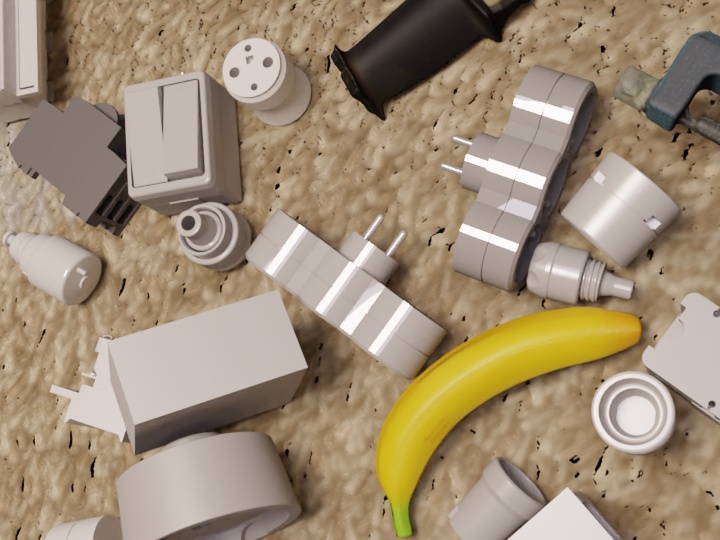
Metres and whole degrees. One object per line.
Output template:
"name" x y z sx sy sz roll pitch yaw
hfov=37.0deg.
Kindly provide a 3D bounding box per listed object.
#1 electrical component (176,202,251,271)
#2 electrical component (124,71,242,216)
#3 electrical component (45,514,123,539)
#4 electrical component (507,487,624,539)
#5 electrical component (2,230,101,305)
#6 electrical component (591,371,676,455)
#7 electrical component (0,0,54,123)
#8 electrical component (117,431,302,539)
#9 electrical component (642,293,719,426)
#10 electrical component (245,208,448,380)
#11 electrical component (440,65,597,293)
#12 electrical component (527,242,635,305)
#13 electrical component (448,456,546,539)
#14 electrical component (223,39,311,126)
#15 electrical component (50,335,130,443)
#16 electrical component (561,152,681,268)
"electrical component" -0.100 -0.024 0.710 0.043 0.062 0.043 -3 79 17
"electrical component" -0.122 -0.092 0.731 0.062 0.061 0.096 -9 77 15
"electrical component" -0.152 0.225 0.683 0.074 0.052 0.138 -14 76 14
"electrical component" 0.086 0.224 0.605 0.186 0.060 0.105 -43 71 5
"electrical component" -0.218 -0.006 0.755 0.078 0.040 0.040 27 88 20
"electrical component" 0.157 0.082 0.613 0.045 0.055 0.045 -3 78 17
"electrical component" -0.263 -0.175 0.790 0.079 0.063 0.121 -8 77 16
"electrical component" -0.096 0.134 0.657 0.108 0.108 0.060 -24 67 11
"electrical component" 0.209 0.060 0.601 0.089 0.056 0.050 37 92 20
"electrical component" 0.000 0.000 0.679 0.138 0.052 0.073 36 91 20
"electrical component" 0.086 -0.062 0.665 0.074 0.052 0.138 22 86 20
"electrical component" 0.134 0.005 0.647 0.061 0.035 0.035 15 84 18
"electrical component" 0.080 0.140 0.634 0.040 0.040 0.046 46 102 20
"electrical component" -0.062 -0.126 0.722 0.045 0.055 0.045 -3 78 17
"electrical component" -0.158 0.080 0.719 0.081 0.042 0.063 14 80 19
"electrical component" 0.153 -0.034 0.638 0.055 0.055 0.047 44 98 20
